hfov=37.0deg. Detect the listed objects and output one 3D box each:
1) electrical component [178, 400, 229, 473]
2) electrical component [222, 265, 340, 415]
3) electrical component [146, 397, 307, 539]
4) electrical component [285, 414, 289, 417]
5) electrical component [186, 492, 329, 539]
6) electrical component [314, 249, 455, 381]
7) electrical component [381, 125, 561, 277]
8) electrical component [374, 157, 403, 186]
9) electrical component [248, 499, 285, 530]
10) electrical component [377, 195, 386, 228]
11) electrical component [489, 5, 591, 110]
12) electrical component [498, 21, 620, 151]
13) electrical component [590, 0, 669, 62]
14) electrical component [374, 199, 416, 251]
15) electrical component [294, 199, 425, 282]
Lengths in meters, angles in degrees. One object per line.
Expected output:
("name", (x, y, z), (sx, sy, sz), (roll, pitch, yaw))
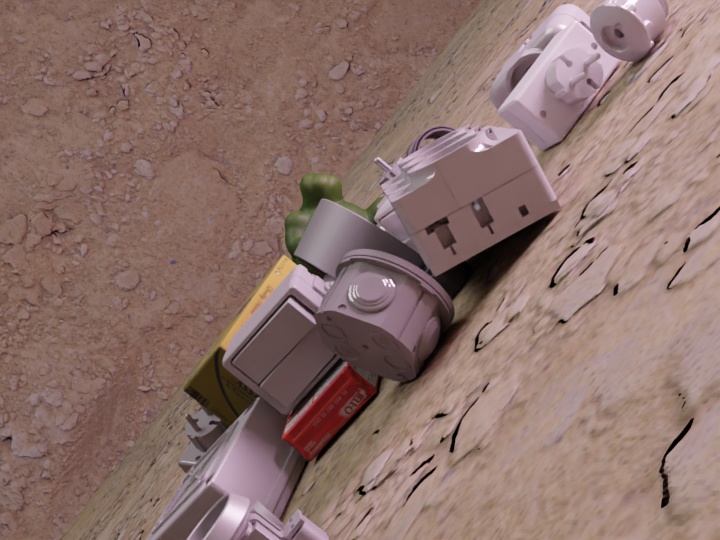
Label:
("electrical component", (-0.127, 0.145, 0.940), (0.047, 0.076, 0.065), (-2, 41, 39))
("electrical component", (-0.044, 0.046, 0.763), (0.096, 0.062, 0.061), (-48, 9, 14))
("electrical component", (-0.096, 0.163, 0.766), (0.108, 0.056, 0.108), (-47, 8, 29))
("electrical component", (-0.065, 0.128, 0.827), (0.078, 0.040, 0.040), (-25, 22, 40))
("electrical component", (-0.063, 0.157, 0.578), (0.078, 0.057, 0.058), (-51, 7, -4))
("electrical component", (0.014, 0.028, 0.672), (0.051, 0.080, 0.080), (-60, 10, -27))
("electrical component", (0.067, -0.054, 0.722), (0.089, 0.061, 0.150), (-29, 8, 3))
("electrical component", (0.045, -0.095, 1.148), (0.047, 0.076, 0.083), (-51, 7, -3))
("electrical component", (-0.064, 0.163, 0.629), (0.046, 0.040, 0.040), (-47, 6, -11))
("electrical component", (0.037, -0.040, 1.007), (0.073, 0.052, 0.138), (-50, 6, 7))
("electrical component", (0.155, -0.166, 0.895), (0.095, 0.054, 0.059), (-45, 8, 40))
("electrical component", (0.154, -0.140, 0.791), (0.083, 0.047, 0.076), (-52, 7, -13))
("electrical component", (0.195, -0.180, 0.753), (0.062, 0.048, 0.048), (-46, 5, -21))
("electrical component", (0.055, -0.046, 0.876), (0.061, 0.062, 0.096), (-53, 7, -18))
("electrical component", (0.000, 0.000, 0.820), (0.060, 0.108, 0.108), (-58, 7, -3))
